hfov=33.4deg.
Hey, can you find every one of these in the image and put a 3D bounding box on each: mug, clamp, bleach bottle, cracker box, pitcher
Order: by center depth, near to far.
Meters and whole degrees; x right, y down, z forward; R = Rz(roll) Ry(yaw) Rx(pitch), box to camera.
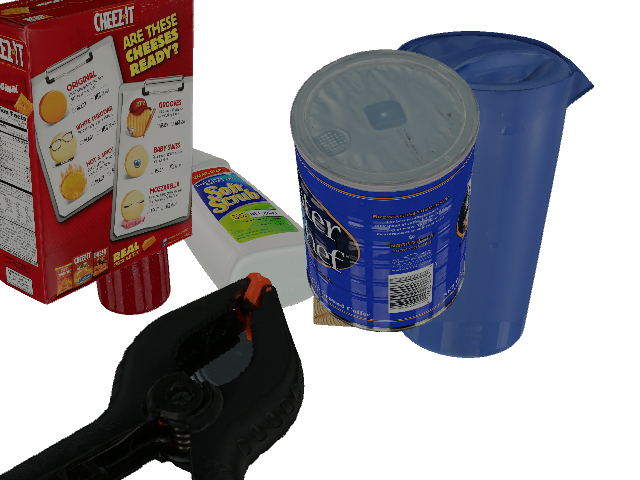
[{"bbox_3d":[-0.048,0.080,0.422,0.120,0.039,0.171,25,48,18],"label":"clamp"},{"bbox_3d":[-0.176,-0.081,0.819,0.072,0.214,0.163,20,31,31],"label":"cracker box"},{"bbox_3d":[0.107,-0.033,0.836,0.149,0.243,0.144,23,35,34],"label":"pitcher"},{"bbox_3d":[-0.100,-0.025,1.020,0.102,0.068,0.251,-10,34,-31],"label":"bleach bottle"},{"bbox_3d":[-0.220,0.025,1.199,0.117,0.081,0.093,25,40,35],"label":"mug"}]

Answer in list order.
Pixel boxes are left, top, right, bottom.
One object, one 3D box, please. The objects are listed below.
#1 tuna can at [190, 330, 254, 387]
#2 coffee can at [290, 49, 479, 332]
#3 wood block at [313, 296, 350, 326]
[{"bbox_3d":[-0.060,0.099,0.818,0.086,0.034,0.086,-6,42,5],"label":"tuna can"},{"bbox_3d":[0.038,-0.026,0.630,0.103,0.103,0.140,0,-38,4],"label":"coffee can"},{"bbox_3d":[0.044,0.048,1.649,0.091,0.090,0.206,3,23,4],"label":"wood block"}]
